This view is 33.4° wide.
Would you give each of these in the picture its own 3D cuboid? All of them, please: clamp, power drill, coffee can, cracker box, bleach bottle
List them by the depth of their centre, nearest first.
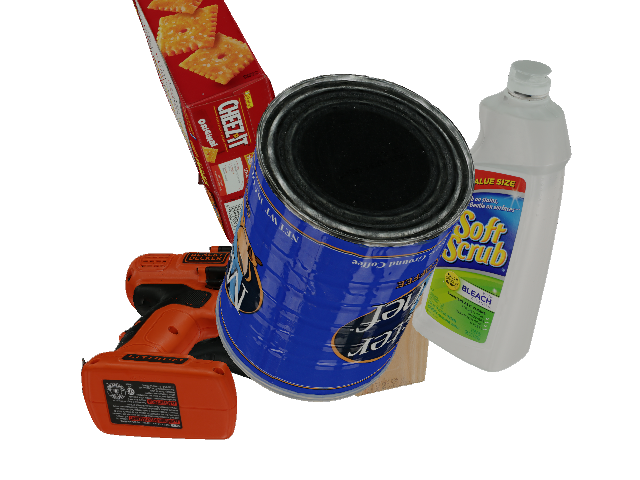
[{"bbox_3d":[0.007,0.003,0.535,0.102,0.103,0.140,0,-37,-15],"label":"coffee can"},{"bbox_3d":[-0.071,0.064,0.753,0.184,0.057,0.187,-1,25,14],"label":"power drill"},{"bbox_3d":[0.137,-0.022,0.841,0.067,0.251,0.103,-24,42,-39],"label":"bleach bottle"},{"bbox_3d":[-0.092,-0.130,0.880,0.072,0.214,0.164,-21,-39,-7],"label":"cracker box"},{"bbox_3d":[-0.103,0.093,1.024,0.171,0.039,0.120,6,27,3],"label":"clamp"}]

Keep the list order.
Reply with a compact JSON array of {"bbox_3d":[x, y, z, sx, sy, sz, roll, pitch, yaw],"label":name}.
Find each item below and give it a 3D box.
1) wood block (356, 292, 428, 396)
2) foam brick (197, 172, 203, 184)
[{"bbox_3d":[0.059,0.046,1.120,0.090,0.206,0.091,-9,25,-25],"label":"wood block"},{"bbox_3d":[-0.090,-0.091,1.149,0.078,0.051,0.053,5,30,-4],"label":"foam brick"}]
